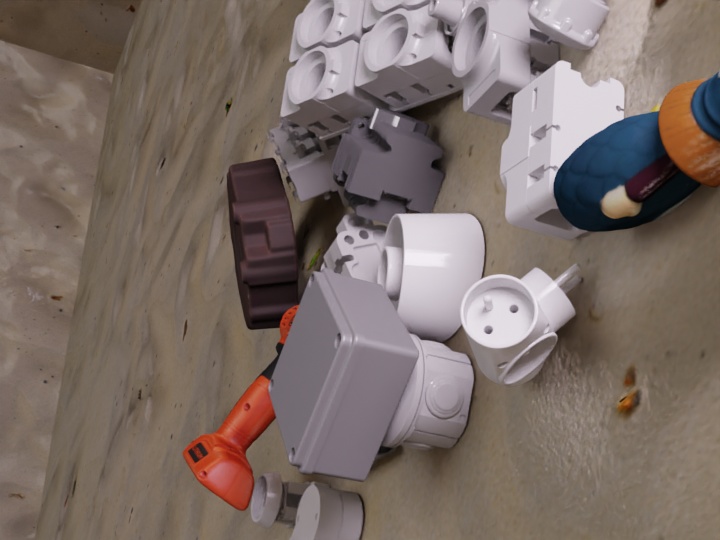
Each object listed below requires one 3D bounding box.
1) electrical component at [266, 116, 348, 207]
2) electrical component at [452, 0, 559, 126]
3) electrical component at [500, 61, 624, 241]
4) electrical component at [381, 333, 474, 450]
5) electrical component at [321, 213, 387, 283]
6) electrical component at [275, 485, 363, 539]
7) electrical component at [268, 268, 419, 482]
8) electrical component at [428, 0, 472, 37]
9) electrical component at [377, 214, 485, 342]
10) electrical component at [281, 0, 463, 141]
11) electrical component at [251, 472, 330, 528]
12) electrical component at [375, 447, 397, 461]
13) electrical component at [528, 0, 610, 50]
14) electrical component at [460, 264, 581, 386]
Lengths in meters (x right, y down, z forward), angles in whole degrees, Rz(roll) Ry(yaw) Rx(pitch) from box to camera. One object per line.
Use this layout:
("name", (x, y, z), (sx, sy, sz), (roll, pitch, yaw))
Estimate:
("electrical component", (-0.051, -0.116, 1.089), (0.121, 0.063, 0.078), (-117, 5, -61))
("electrical component", (0.101, -0.152, 0.747), (0.050, 0.056, 0.089), (137, 142, -55))
("electrical component", (0.121, -0.069, 0.648), (0.056, 0.050, 0.089), (146, 134, -61))
("electrical component", (0.040, 0.087, 0.753), (0.080, 0.051, 0.080), (-166, 90, -70))
("electrical component", (0.000, 0.000, 0.901), (0.078, 0.058, 0.057), (67, 149, 20))
("electrical component", (-0.054, 0.238, 0.864), (0.052, 0.074, 0.138), (-138, 64, -67))
("electrical component", (-0.014, 0.071, 0.746), (0.108, 0.056, 0.108), (-118, 46, -61))
("electrical component", (0.082, -0.190, 0.812), (0.048, 0.062, 0.048), (-165, 90, -70))
("electrical component", (0.048, 0.004, 0.803), (0.099, 0.064, 0.099), (-175, 90, -80))
("electrical component", (0.014, -0.190, 0.908), (0.186, 0.060, 0.105), (-13, 63, 46))
("electrical component", (-0.062, 0.202, 0.935), (0.066, 0.055, 0.048), (145, 135, -60))
("electrical component", (-0.004, 0.134, 0.847), (0.081, 0.043, 0.043), (138, 141, -56))
("electrical component", (0.139, -0.174, 0.681), (0.062, 0.048, 0.048), (-61, 24, 19))
("electrical component", (0.099, 0.026, 0.630), (0.079, 0.077, 0.044), (-39, 65, -4))
